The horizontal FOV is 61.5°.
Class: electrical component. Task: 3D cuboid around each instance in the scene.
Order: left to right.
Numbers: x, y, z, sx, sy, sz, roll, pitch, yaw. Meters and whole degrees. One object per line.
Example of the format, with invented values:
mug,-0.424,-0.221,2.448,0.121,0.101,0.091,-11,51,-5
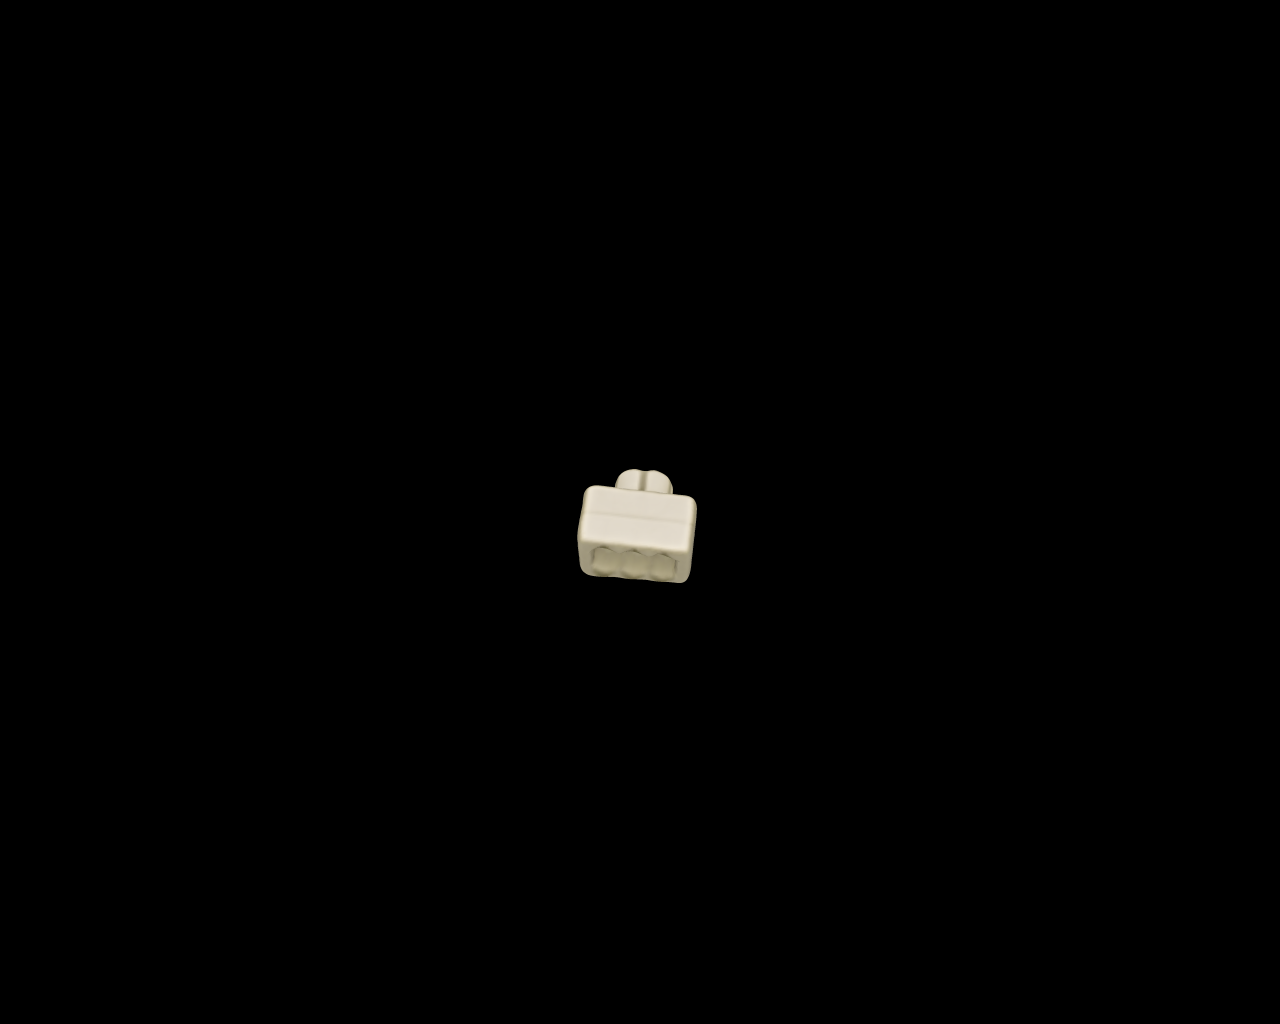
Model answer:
electrical component,0.001,-0.003,0.650,0.066,0.077,0.047,6,-27,3
